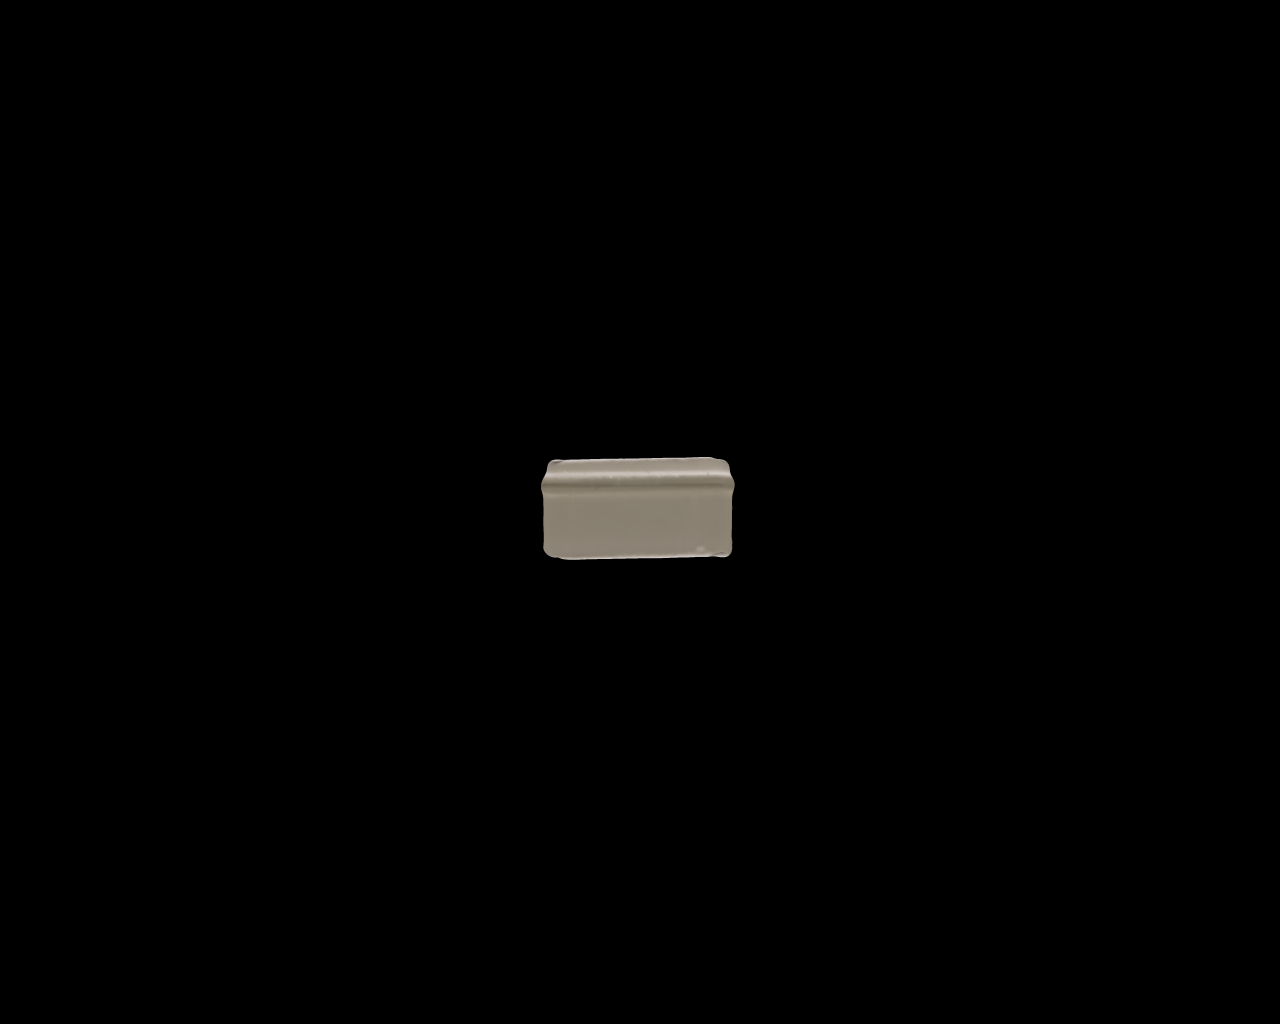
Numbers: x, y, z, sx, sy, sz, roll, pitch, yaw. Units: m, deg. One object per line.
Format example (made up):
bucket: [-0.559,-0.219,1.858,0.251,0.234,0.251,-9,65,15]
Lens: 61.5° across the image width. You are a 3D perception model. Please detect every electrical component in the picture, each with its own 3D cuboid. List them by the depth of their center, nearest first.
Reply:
electrical component: [0.001,-0.003,0.650,0.113,0.057,0.078,0,0,4]
